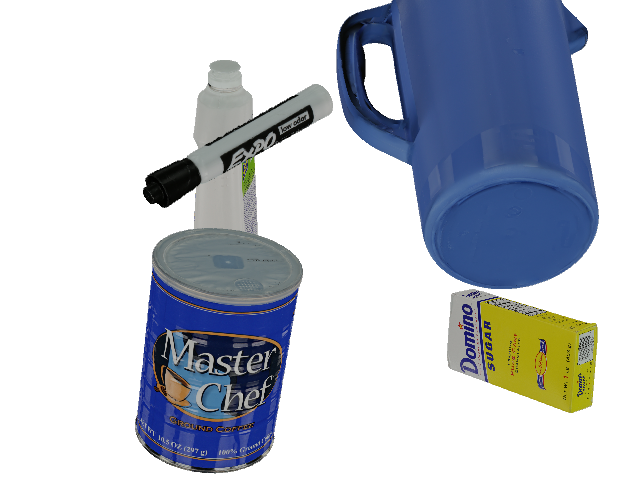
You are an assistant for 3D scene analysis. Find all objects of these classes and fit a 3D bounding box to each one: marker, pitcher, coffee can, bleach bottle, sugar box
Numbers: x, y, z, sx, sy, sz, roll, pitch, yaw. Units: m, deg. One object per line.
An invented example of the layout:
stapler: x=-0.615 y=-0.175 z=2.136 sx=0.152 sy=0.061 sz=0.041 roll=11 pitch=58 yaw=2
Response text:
marker: x=-0.042 y=-0.050 z=0.559 sx=0.120 sy=0.020 sz=0.020 roll=-33 pitch=18 yaw=-31
pitcher: x=0.106 y=-0.087 z=0.733 sx=0.149 sy=0.243 sz=0.144 roll=-31 pitch=-53 yaw=28
coffee can: x=-0.073 y=0.076 z=0.750 sx=0.102 sy=0.140 sz=0.103 roll=8 pitch=24 yaw=-4
bleach bottle: x=-0.091 y=-0.056 z=1.034 sx=0.068 sy=0.251 sz=0.102 roll=5 pitch=33 yaw=3
sugar box: x=0.217 y=0.118 z=1.173 sx=0.048 sy=0.093 sz=0.177 roll=-9 pitch=16 yaw=-42
